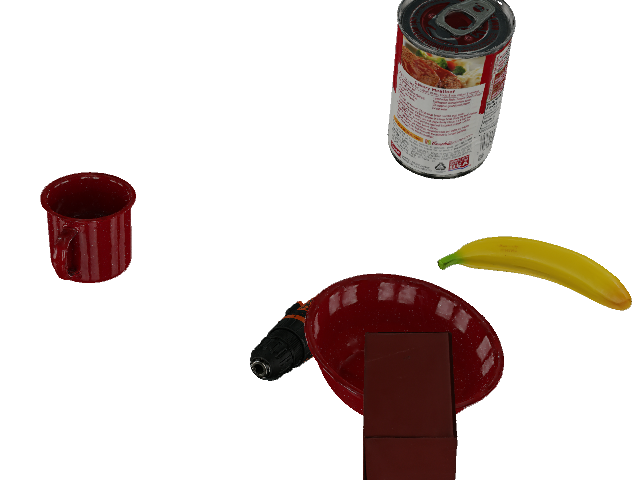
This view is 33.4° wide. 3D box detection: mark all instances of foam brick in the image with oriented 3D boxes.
[{"bbox_3d":[0.050,0.096,0.604,0.051,0.053,0.078,0,44,4],"label":"foam brick"}]

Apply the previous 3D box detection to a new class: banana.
[{"bbox_3d":[0.223,0.030,1.083,0.198,0.037,0.069,11,47,27],"label":"banana"}]

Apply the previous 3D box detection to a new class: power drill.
[{"bbox_3d":[0.040,0.107,1.116,0.188,0.057,0.184,9,25,26],"label":"power drill"}]

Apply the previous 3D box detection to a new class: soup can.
[{"bbox_3d":[0.077,-0.095,0.649,0.068,0.068,0.102,0,-40,-1],"label":"soup can"}]

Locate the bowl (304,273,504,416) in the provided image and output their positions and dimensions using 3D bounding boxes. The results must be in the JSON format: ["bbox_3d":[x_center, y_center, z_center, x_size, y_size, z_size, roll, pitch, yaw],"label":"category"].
[{"bbox_3d":[0.062,0.098,0.857,0.162,0.055,0.162,8,35,-6],"label":"bowl"}]

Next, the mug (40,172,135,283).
[{"bbox_3d":[-0.235,-0.005,1.066,0.093,0.081,0.117,10,34,7],"label":"mug"}]
